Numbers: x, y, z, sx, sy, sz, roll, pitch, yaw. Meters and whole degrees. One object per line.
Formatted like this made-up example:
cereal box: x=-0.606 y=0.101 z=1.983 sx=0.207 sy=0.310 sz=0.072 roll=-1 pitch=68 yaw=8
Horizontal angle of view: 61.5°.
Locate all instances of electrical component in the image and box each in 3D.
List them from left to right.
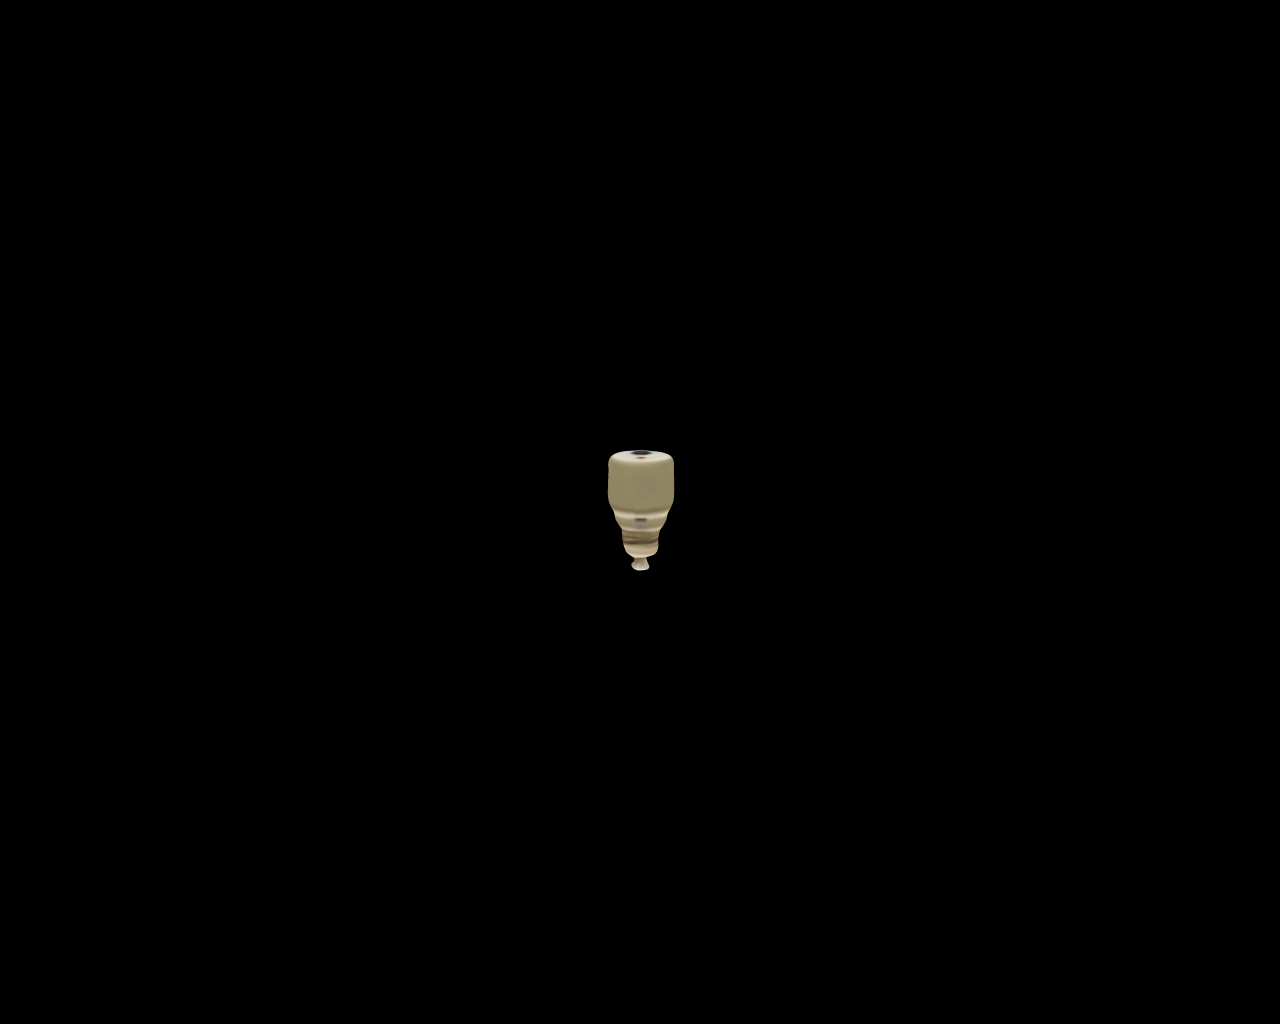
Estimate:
electrical component: x=0.001 y=-0.003 z=0.650 sx=0.040 sy=0.078 sz=0.040 roll=0 pitch=14 yaw=0
